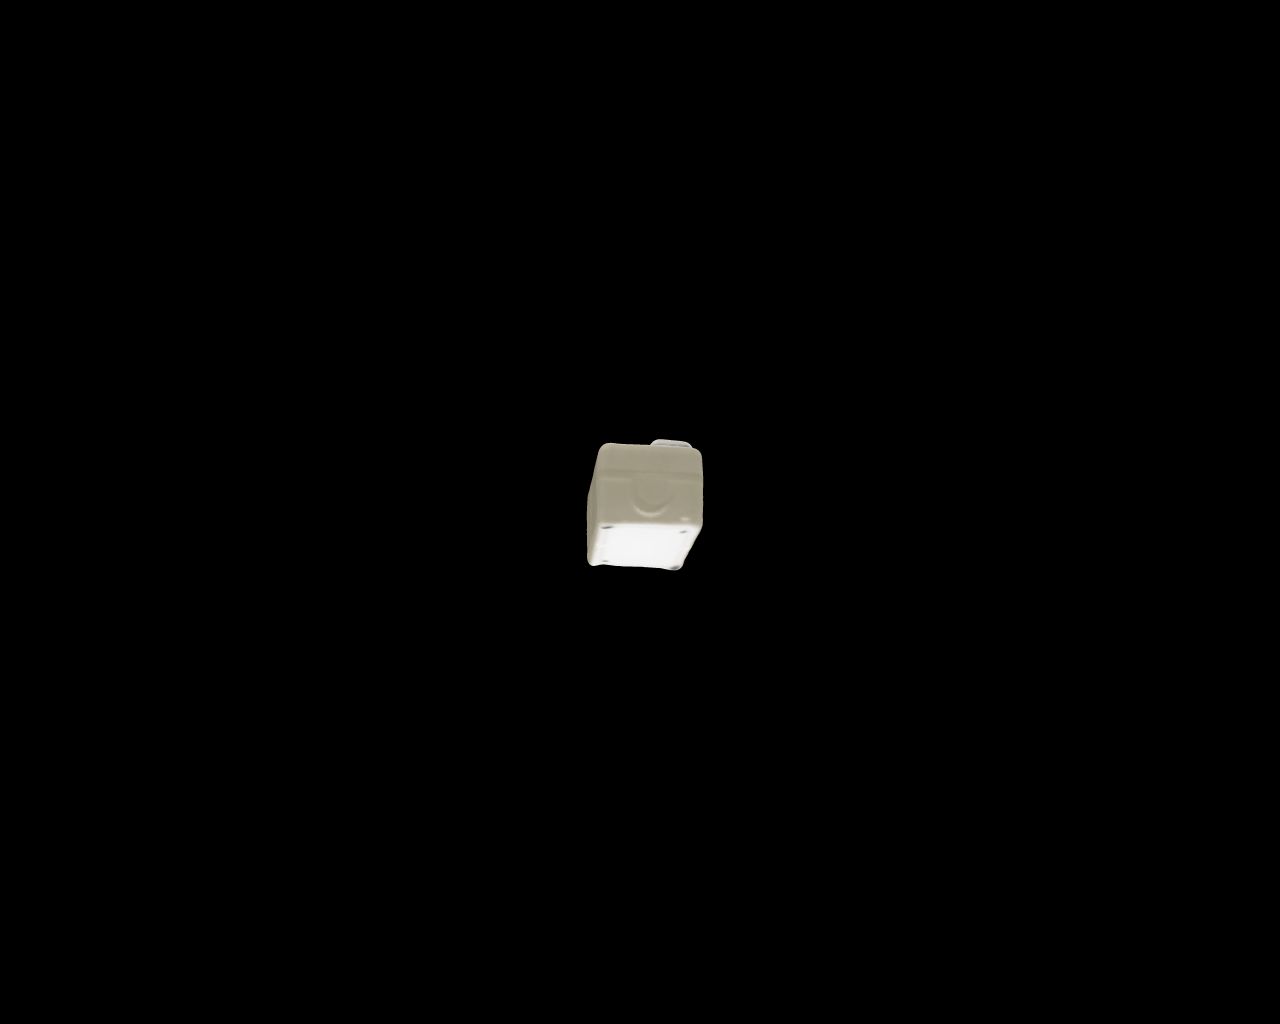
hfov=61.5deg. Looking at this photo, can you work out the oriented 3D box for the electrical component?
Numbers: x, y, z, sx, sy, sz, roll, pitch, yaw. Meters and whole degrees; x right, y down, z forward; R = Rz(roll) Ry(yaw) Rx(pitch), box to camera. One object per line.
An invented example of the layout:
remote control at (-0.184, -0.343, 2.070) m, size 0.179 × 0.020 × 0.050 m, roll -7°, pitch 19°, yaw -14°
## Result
electrical component at (0.001, -0.003, 0.650) m, size 0.062 × 0.061 × 0.096 m, roll 3°, pitch -22°, yaw -7°
